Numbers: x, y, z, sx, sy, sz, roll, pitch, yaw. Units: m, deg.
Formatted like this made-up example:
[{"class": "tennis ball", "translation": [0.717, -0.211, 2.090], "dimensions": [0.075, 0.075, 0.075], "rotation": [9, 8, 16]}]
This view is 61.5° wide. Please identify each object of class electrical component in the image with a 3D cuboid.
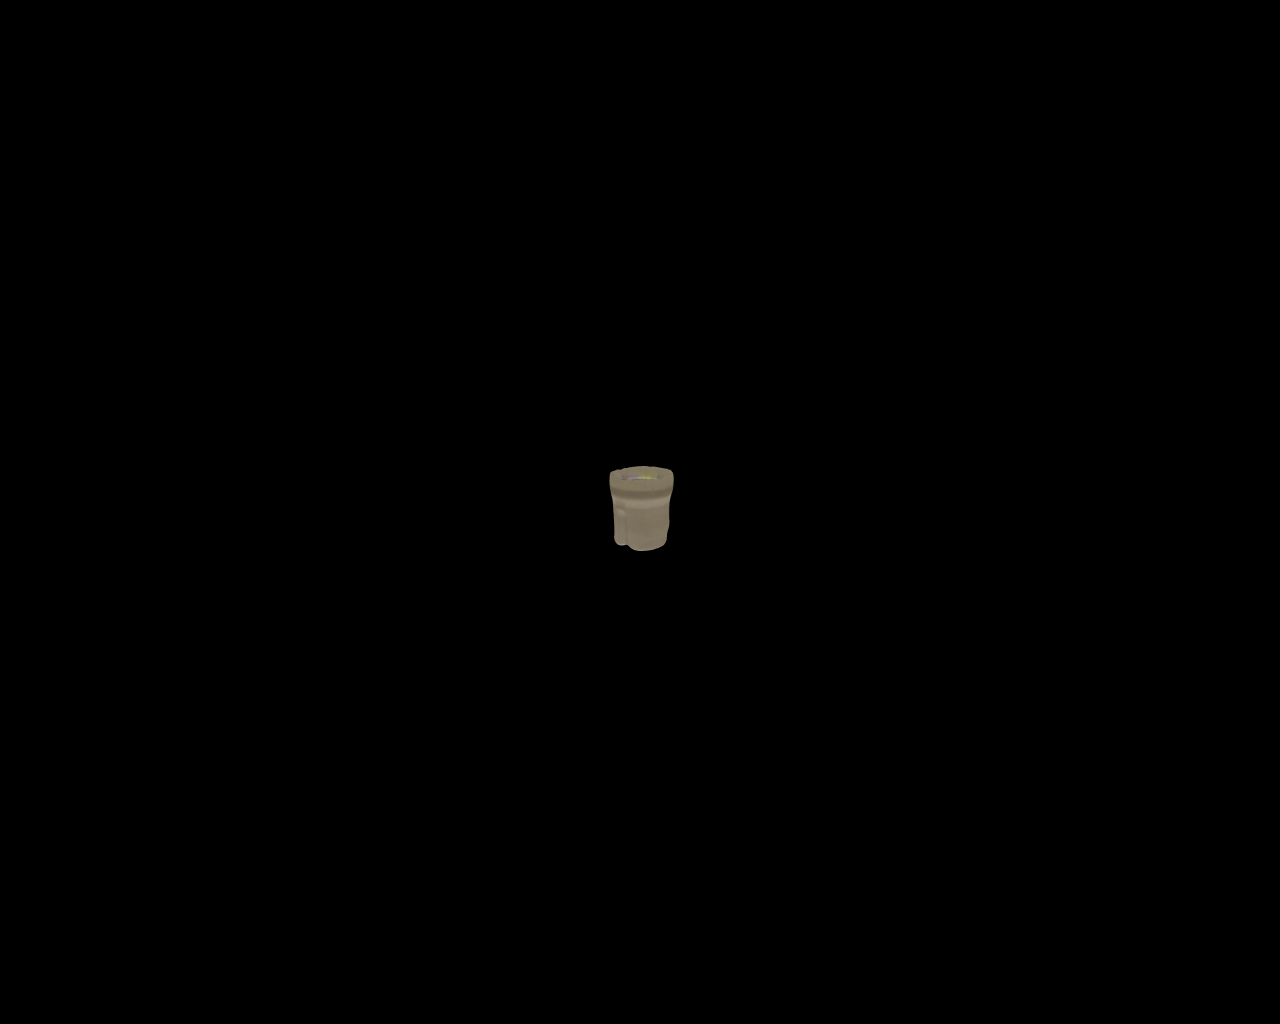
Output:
[{"class": "electrical component", "translation": [0.001, -0.003, 0.650], "dimensions": [0.040, 0.046, 0.040], "rotation": [0, 15, 0]}]
